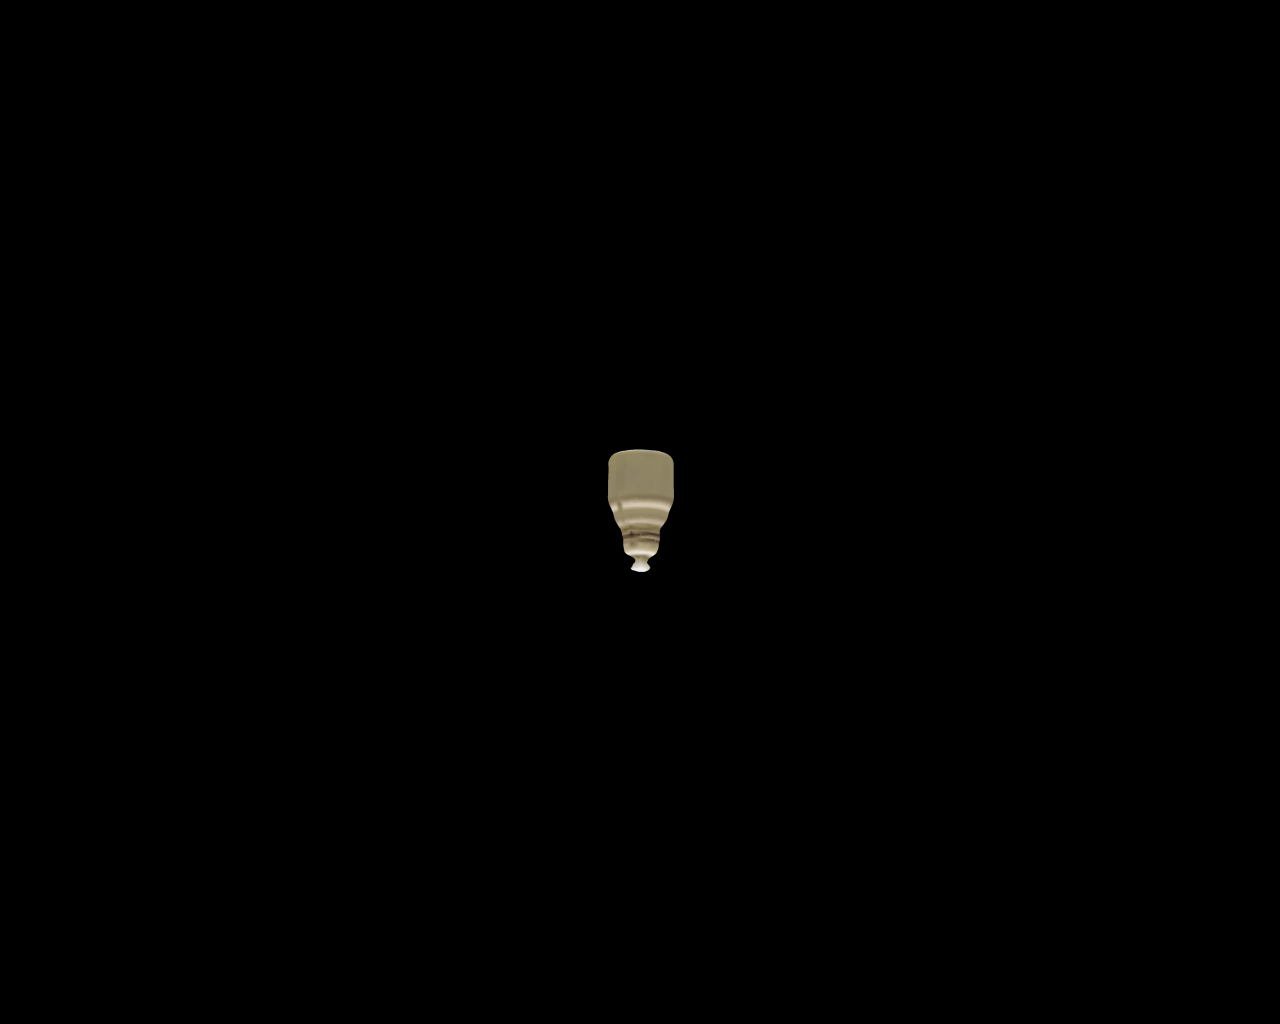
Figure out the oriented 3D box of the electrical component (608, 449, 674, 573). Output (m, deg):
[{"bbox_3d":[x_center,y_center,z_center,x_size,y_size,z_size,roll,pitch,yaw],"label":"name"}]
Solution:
[{"bbox_3d":[0.001,-0.003,0.650,0.040,0.078,0.040,0,-12,0],"label":"electrical component"}]
